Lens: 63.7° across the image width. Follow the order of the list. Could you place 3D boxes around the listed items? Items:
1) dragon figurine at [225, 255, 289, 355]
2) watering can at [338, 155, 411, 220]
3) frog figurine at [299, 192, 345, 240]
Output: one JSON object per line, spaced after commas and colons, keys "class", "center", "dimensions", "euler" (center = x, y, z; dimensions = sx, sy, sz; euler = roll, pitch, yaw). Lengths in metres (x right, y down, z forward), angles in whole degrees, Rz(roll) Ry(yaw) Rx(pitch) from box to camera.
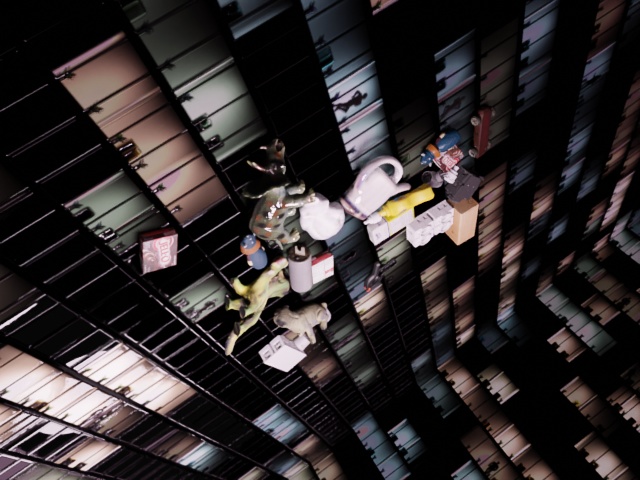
{"class": "dragon figurine", "center": [-0.191, 0.202, 1.691], "dimensions": [0.245, 0.124, 0.401], "euler": [-19, 142, -39]}
{"class": "watering can", "center": [0.182, -0.153, 1.633], "dimensions": [0.223, 0.105, 0.345], "euler": [-44, 155, 9]}
{"class": "frog figurine", "center": [0.005, -0.077, 1.537], "dimensions": [0.137, 0.125, 0.156], "euler": [-14, 154, -2]}
